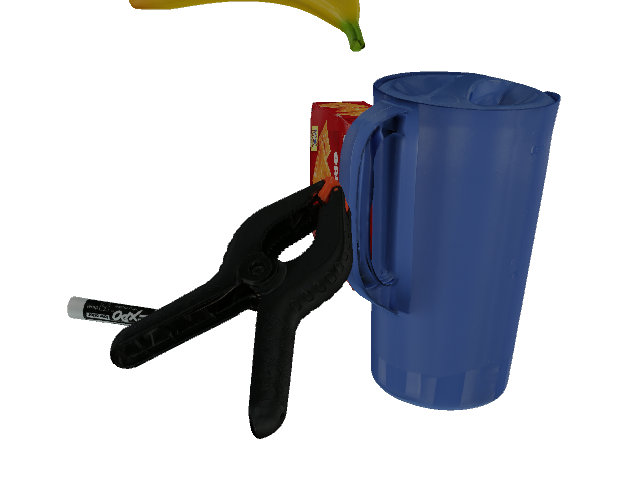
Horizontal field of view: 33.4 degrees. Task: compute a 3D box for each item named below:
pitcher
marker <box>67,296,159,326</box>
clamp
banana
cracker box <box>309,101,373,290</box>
[{"bbox_3d":[0.090,0.001,0.794,0.149,0.243,0.145,5,19,5],"label":"pitcher"},{"bbox_3d":[-0.157,0.064,0.906,0.121,0.020,0.020,7,2,15],"label":"marker"},{"bbox_3d":[-0.028,0.035,0.621,0.120,0.171,0.039,32,-21,30],"label":"clamp"},{"bbox_3d":[-0.051,-0.194,0.825,0.198,0.069,0.037,13,-39,16],"label":"banana"},{"bbox_3d":[0.040,-0.054,1.120,0.072,0.164,0.214,-3,14,-10],"label":"cracker box"}]
